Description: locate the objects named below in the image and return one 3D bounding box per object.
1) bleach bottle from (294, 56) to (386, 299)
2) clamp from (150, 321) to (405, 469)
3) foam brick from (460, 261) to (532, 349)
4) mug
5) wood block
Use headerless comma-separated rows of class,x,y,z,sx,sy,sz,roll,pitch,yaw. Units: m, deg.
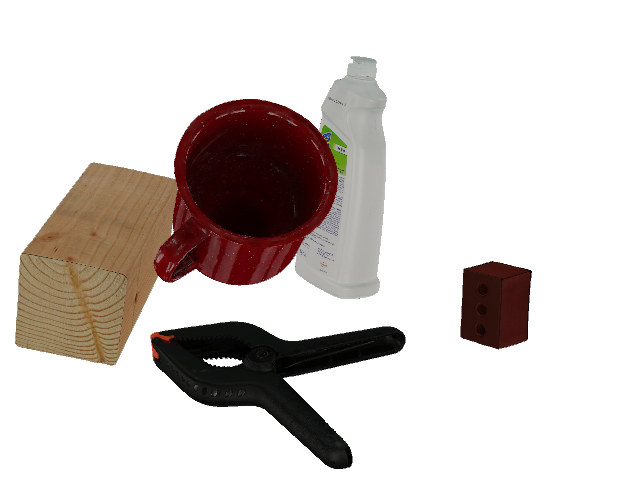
bleach bottle,0.033,-0.070,1.156,0.067,0.251,0.103,-7,23,-39
clamp,-0.039,0.103,0.885,0.210,0.036,0.164,14,34,22
foam brick,0.181,0.066,1.106,0.051,0.078,0.053,-13,19,-42
mug,-0.052,-0.016,0.628,0.117,0.093,0.082,-45,-7,-26
wood block,-0.197,0.014,0.966,0.090,0.091,0.206,12,25,-1
